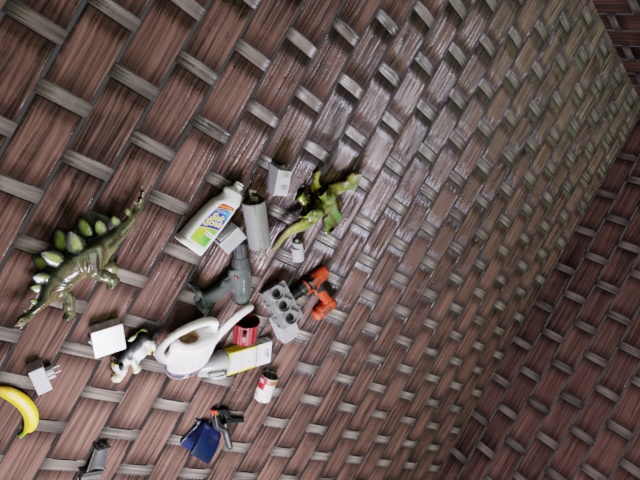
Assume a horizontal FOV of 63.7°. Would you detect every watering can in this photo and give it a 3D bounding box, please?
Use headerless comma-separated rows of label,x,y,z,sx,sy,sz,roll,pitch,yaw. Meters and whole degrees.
watering can,-0.372,0.324,1.655,0.350,0.219,0.105,-16,50,-43

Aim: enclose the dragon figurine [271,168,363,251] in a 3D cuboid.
dragon figurine,0.005,-0.091,1.808,0.124,0.412,0.239,33,-6,41
